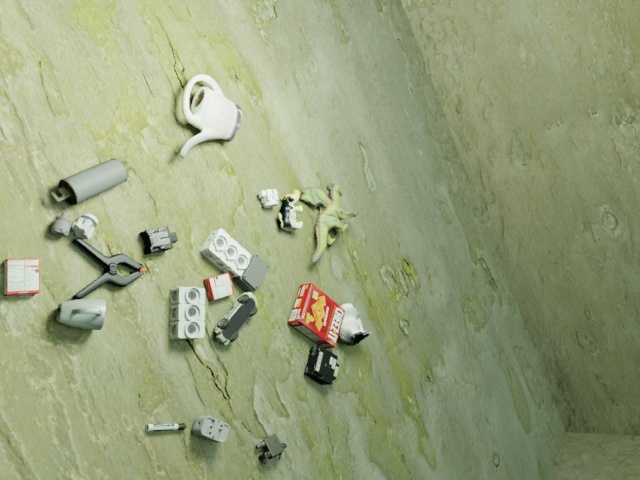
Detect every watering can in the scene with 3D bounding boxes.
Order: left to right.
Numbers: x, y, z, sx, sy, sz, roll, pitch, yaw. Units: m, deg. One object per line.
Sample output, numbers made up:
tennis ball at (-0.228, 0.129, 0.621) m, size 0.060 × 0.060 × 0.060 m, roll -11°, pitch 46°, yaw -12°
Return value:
watering can at (-0.377, -0.400, 1.757) m, size 0.222 × 0.103 × 0.354 m, roll 22°, pitch 60°, yaw -41°

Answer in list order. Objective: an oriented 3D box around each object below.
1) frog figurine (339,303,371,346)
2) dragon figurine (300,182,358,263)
frog figurine at (0.112, 0.336, 2.055) m, size 0.138 × 0.120 × 0.162 m, roll -8°, pitch 47°, yaw -40°
dragon figurine at (0.006, -0.106, 2.097) m, size 0.242 × 0.120 × 0.418 m, roll 46°, pitch 44°, yaw -3°
